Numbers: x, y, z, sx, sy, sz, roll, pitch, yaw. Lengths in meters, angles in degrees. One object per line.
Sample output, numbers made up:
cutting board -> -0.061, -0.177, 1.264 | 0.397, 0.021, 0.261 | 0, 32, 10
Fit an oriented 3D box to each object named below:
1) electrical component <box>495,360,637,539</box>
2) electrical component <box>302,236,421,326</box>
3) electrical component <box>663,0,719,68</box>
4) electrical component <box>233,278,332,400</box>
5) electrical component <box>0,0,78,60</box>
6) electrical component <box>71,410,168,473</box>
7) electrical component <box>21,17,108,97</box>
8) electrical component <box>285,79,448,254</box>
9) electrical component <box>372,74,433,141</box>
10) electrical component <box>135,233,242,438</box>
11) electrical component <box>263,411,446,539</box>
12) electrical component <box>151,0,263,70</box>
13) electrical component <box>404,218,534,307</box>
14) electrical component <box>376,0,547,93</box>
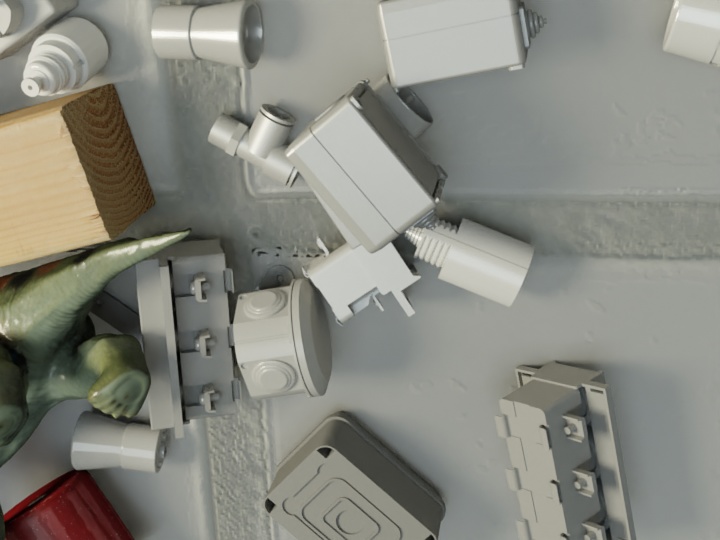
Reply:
electrical component -> 0.137, 0.132, 0.726 | 0.079, 0.063, 0.121 | 9, 117, 51
electrical component -> 0.000, 0.000, 0.714 | 0.064, 0.042, 0.081 | -34, 100, 4
electrical component -> 0.207, -0.147, 0.628 | 0.047, 0.055, 0.055 | 15, 111, 9
electrical component -> -0.051, 0.048, 0.726 | 0.051, 0.080, 0.080 | -9, 107, 9
electrical component -> -0.232, -0.167, 0.686 | 0.066, 0.076, 0.047 | -30, 102, 18
electrical component -> -0.177, 0.130, 0.801 | 0.065, 0.044, 0.044 | 7, 110, 3
electrical component -> -0.194, -0.133, 0.694 | 0.040, 0.078, 0.040 | 8, 125, 12
electrical component -> 0.007, -0.055, 0.642 | 0.061, 0.061, 0.096 | -37, 100, 19
electrical component -> 0.017, -0.071, 0.693 | 0.077, 0.043, 0.079 | -42, 98, 20
electrical component -> -0.119, 0.042, 0.742 | 0.063, 0.078, 0.121 | -6, 109, -12
electrical component -> -0.003, 0.167, 0.773 | 0.113, 0.057, 0.078 | 42, 111, -6
electrical component -> -0.100, -0.151, 0.688 | 0.065, 0.044, 0.044 | 4, 110, 14
electrical component -> 0.068, -0.011, 0.705 | 0.081, 0.043, 0.043 | 22, 111, 2
electrical component -> 0.063, -0.150, 0.648 | 0.096, 0.061, 0.061 | -9, 107, 13
